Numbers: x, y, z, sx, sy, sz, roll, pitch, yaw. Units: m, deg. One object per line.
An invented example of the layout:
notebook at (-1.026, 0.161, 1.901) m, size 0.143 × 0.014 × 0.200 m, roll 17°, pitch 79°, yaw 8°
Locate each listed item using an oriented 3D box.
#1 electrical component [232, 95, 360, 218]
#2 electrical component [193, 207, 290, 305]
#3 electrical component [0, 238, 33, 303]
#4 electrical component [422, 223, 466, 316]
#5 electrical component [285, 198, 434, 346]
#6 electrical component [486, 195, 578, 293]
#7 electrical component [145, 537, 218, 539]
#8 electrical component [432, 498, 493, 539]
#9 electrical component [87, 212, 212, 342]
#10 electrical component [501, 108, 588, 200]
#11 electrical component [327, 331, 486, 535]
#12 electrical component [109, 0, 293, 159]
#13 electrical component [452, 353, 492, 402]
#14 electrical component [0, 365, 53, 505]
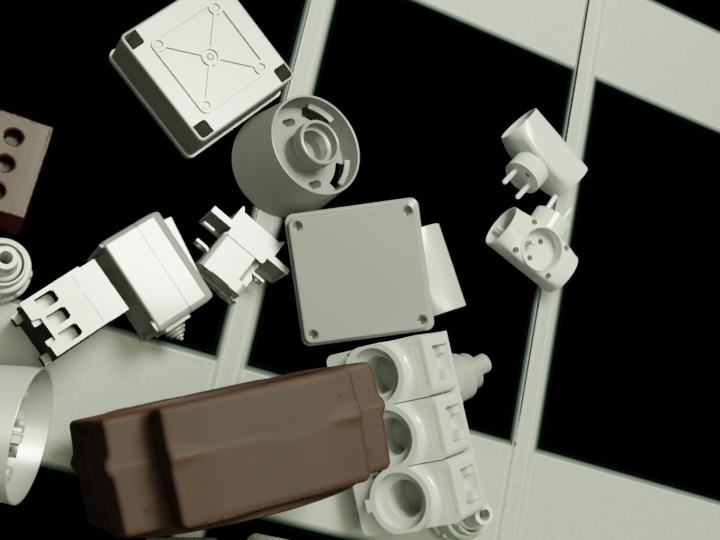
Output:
electrical component at (-0.052, -0.099, 0.926) m, size 0.099 × 0.064 × 0.099 m, roll 13°, pitch 67°, yaw -34°
electrical component at (-0.103, -0.010, 0.884) m, size 0.081 × 0.042 × 0.063 m, roll 40°, pitch 68°, yaw -10°
electrical component at (-0.266, -0.003, 0.799) m, size 0.048 × 0.062 × 0.048 m, roll 5°, pitch 77°, yaw -23°
electrical component at (0.045, 0.006, 0.944) m, size 0.079 × 0.044 × 0.077 m, roll -16°, pitch 86°, yaw -25°
electrical component at (0.000, 0.000, 0.888) m, size 0.109 × 0.056 × 0.108 m, roll -8°, pitch 96°, yaw 2°
electrical component at (0.170, -0.033, 1.003) m, size 0.077 × 0.044 × 0.079 m, roll 37°, pitch 78°, yaw -13°
electrical component at (-0.122, 0.248, 0.789) m, size 0.060 × 0.108 × 0.108 m, roll 1°, pitch 79°, yaw -30°
electrical component at (0.090, 0.207, 0.912) m, size 0.048 × 0.062 × 0.048 m, roll 5°, pitch 77°, yaw -23°
electrical component at (-0.159, 0.010, 0.844) m, size 0.061 × 0.062 × 0.096 m, roll -35°, pitch 94°, yaw -26°
electrical component at (0.165, -0.100, 1.019) m, size 0.077 × 0.043 × 0.079 m, roll 47°, pitch 65°, yaw -8°
electrical component at (0.036, 0.133, 0.879) m, size 0.062 × 0.089 × 0.150 m, roll -1°, pitch 77°, yaw -62°
electrical component at (-0.132, -0.168, 0.896) m, size 0.109 × 0.056 × 0.108 m, roll -40°, pitch 96°, yaw -25°
electrical component at (0.088, 0.093, 0.946) m, size 0.062 × 0.048 × 0.048 m, roll -23°, pitch 89°, yaw -32°
electrical component at (-0.254, 0.115, 0.764) m, size 0.064 × 0.099 × 0.099 m, roll 11°, pitch 75°, yaw -15°
